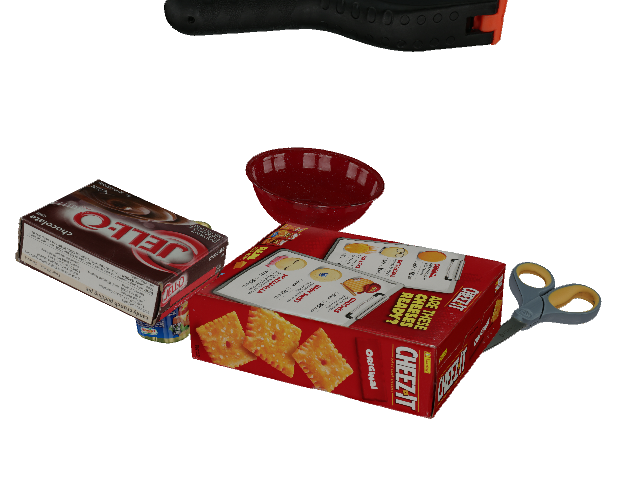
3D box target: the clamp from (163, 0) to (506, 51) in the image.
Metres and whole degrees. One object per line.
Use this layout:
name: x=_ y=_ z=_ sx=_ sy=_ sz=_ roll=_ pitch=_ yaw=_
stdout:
clamp: x=0.007 y=-0.125 z=0.554 sx=0.172 sy=0.039 sz=0.120 roll=14 pitch=43 yaw=17

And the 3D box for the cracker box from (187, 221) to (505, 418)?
cracker box: x=0.024 y=0.059 z=0.877 sx=0.214 sy=0.072 sz=0.164 roll=11 pitch=26 yaw=25

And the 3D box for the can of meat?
can of meat: x=-0.143 y=0.039 z=1.031 sx=0.057 sy=0.084 sz=0.102 roll=6 pitch=28 yaw=19

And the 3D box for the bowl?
bowl: x=-0.010 y=-0.052 z=1.234 sx=0.162 sy=0.055 sz=0.162 roll=7 pitch=27 yaw=-4

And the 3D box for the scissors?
scissors: x=0.175 y=0.058 z=0.967 sx=0.201 sy=0.016 sz=0.096 roll=-9 pitch=37 yaw=-38

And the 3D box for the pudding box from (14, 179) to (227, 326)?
pudding box: x=-0.133 y=0.006 z=0.719 sx=0.113 sy=0.039 sz=0.089 roll=21 pitch=26 yaw=16
